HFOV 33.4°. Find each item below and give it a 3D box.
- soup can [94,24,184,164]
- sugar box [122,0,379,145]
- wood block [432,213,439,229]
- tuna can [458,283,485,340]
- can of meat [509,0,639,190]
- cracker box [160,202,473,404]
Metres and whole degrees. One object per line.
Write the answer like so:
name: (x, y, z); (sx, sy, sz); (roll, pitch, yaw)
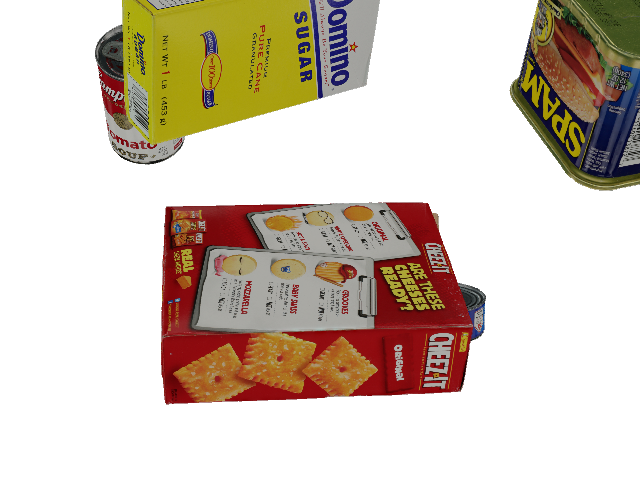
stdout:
soup can: (-0.149, -0.121, 0.890); (0.068, 0.068, 0.102); (0, -37, -4)
sugar box: (-0.042, -0.130, 0.700); (0.175, 0.093, 0.048); (-19, 45, -29)
wood block: (0.130, 0.036, 1.587); (0.091, 0.090, 0.206); (4, 24, 3)
tuna can: (0.107, 0.066, 0.970); (0.086, 0.034, 0.086); (-1, 15, 0)
can of meat: (0.151, -0.092, 0.573); (0.057, 0.084, 0.102); (-11, 48, -16)
cracker box: (-0.011, 0.043, 0.799); (0.213, 0.072, 0.164); (-1, 34, -7)
